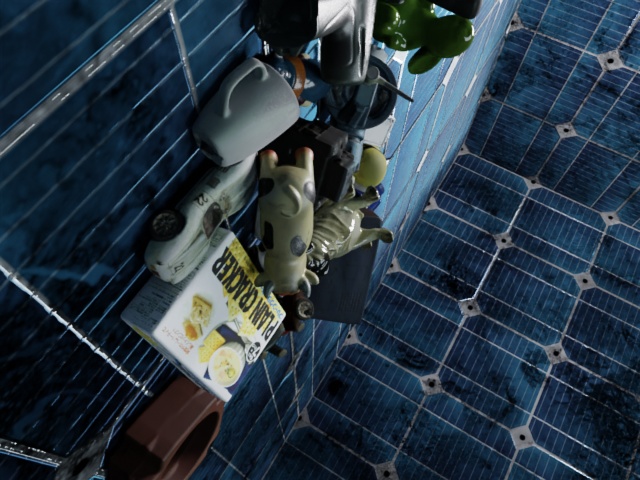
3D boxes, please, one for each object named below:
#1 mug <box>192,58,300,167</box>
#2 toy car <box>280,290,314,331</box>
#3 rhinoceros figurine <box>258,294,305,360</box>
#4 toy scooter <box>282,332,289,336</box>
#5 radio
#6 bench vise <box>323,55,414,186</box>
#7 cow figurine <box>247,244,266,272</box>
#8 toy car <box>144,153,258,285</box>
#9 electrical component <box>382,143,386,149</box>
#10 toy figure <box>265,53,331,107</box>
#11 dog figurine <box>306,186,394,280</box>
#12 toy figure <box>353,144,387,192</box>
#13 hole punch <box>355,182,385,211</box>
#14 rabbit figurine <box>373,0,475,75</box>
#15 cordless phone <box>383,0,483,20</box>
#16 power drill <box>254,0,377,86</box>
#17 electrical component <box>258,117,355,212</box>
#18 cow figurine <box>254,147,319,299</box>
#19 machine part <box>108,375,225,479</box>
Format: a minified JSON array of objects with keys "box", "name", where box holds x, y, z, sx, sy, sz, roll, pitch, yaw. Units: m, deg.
[{"box":[-0.085,-0.136,0.581,0.107,0.081,0.109,-48,169,-18],"name":"mug"},{"box":[-0.042,0.063,0.972,0.089,0.053,0.202,-21,-114,53],"name":"toy car"},{"box":[-0.088,0.145,1.056,0.073,0.112,0.190,7,114,-45],"name":"rhinoceros figurine"},{"box":[-0.055,0.142,1.180,0.135,0.075,0.184,-33,-174,28],"name":"toy scooter"},{"box":[0.036,0.048,1.073,0.073,0.131,0.229,-126,-135,-69],"name":"radio"},{"box":[0.053,-0.197,0.833,0.240,0.129,0.223,165,-54,-85],"name":"bench vise"},{"box":[-0.106,0.071,0.919,0.068,0.098,0.167,-59,-174,-35],"name":"cow figurine"},{"box":[-0.133,-0.039,0.640,0.202,0.056,0.073,-55,165,-26],"name":"toy car"},{"box":[0.114,-0.222,1.198,0.075,0.048,0.119,-60,166,-10],"name":"electrical component"},{"box":[-0.035,-0.201,0.678,0.058,0.064,0.154,-28,178,28],"name":"toy figure"},{"box":[-0.002,-0.006,0.882,0.190,0.121,0.172,-26,-177,-24],"name":"dog figurine"},{"box":[0.090,-0.162,1.077,0.180,0.082,0.089,-77,-170,-59],"name":"toy figure"},{"box":[0.074,-0.112,1.150,0.142,0.116,0.092,-42,148,-55],"name":"hole punch"},{"box":[0.171,-0.346,0.903,0.121,0.170,0.159,-58,165,-12],"name":"rabbit figurine"},{"box":[0.136,-0.369,0.701,0.089,0.184,0.146,-51,164,-23],"name":"cordless phone"},{"box":[0.007,-0.288,0.600,0.207,0.086,0.231,-43,140,-60],"name":"power drill"},{"box":[-0.018,-0.110,0.760,0.058,0.134,0.114,-47,158,-47],"name":"electrical component"},{"box":[-0.042,-0.008,0.703,0.127,0.085,0.194,-92,-175,-45],"name":"cow figurine"},{"box":[-0.253,0.339,0.894,0.201,0.087,0.200,-48,162,-48],"name":"machine part"}]
